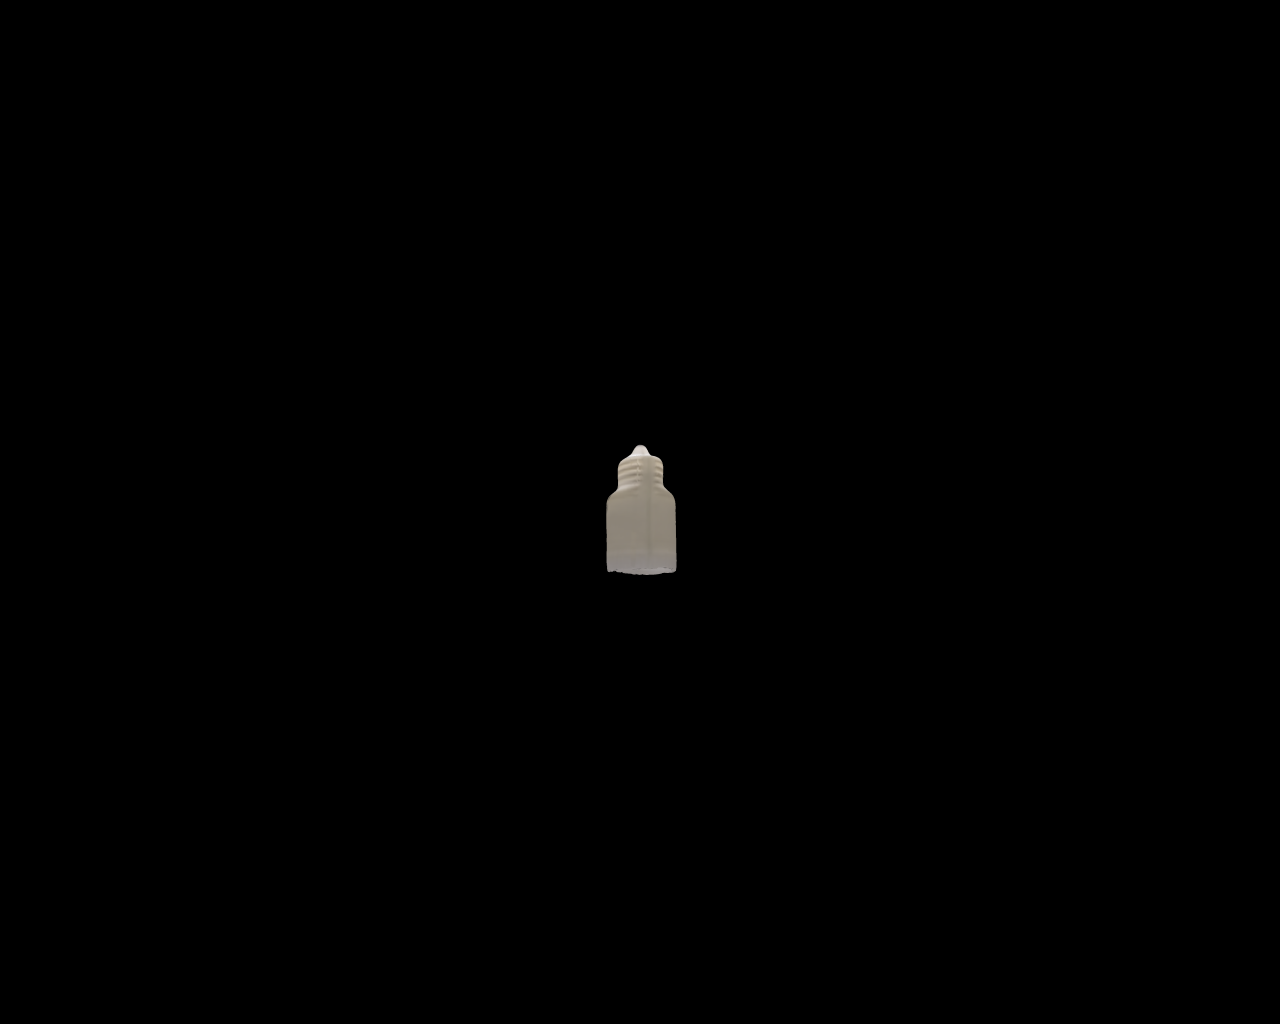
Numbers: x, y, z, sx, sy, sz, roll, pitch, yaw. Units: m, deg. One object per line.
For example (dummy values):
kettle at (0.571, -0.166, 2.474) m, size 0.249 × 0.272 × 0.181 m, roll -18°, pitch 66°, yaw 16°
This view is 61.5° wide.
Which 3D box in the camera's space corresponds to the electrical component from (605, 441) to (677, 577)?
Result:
electrical component at (0.001, -0.003, 0.650) m, size 0.043 × 0.081 × 0.043 m, roll 0°, pitch -7°, yaw 0°
